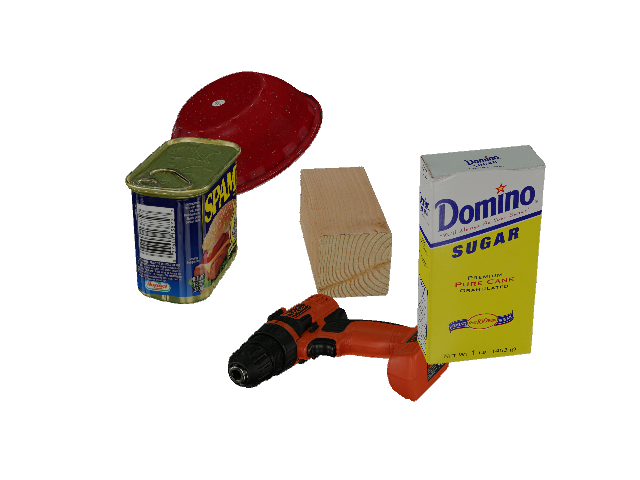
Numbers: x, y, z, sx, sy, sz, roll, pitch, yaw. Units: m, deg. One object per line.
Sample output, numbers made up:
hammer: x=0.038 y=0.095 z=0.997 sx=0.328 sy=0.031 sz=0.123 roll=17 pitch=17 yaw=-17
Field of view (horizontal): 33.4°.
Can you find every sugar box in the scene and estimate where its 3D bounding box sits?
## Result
sugar box: x=0.128 y=0.014 z=0.868 sx=0.093 sy=0.176 sz=0.048 roll=-6 pitch=31 yaw=-7

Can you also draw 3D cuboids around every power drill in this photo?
power drill: x=0.022 y=0.110 z=1.068 sx=0.188 sy=0.057 sz=0.184 roll=9 pitch=23 yaw=28

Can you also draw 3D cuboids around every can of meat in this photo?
can of meat: x=-0.092 y=-0.015 z=0.737 sx=0.057 sy=0.084 sz=0.102 roll=7 pitch=25 yaw=11

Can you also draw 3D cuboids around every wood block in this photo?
wood block: x=0.029 y=-0.015 z=1.391 sx=0.090 sy=0.090 sz=0.206 roll=-2 pitch=27 yaw=-7

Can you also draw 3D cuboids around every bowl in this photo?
bowl: x=-0.082 y=-0.110 z=1.004 sx=0.162 sy=0.055 sz=0.162 roll=-19 pitch=36 yaw=15
